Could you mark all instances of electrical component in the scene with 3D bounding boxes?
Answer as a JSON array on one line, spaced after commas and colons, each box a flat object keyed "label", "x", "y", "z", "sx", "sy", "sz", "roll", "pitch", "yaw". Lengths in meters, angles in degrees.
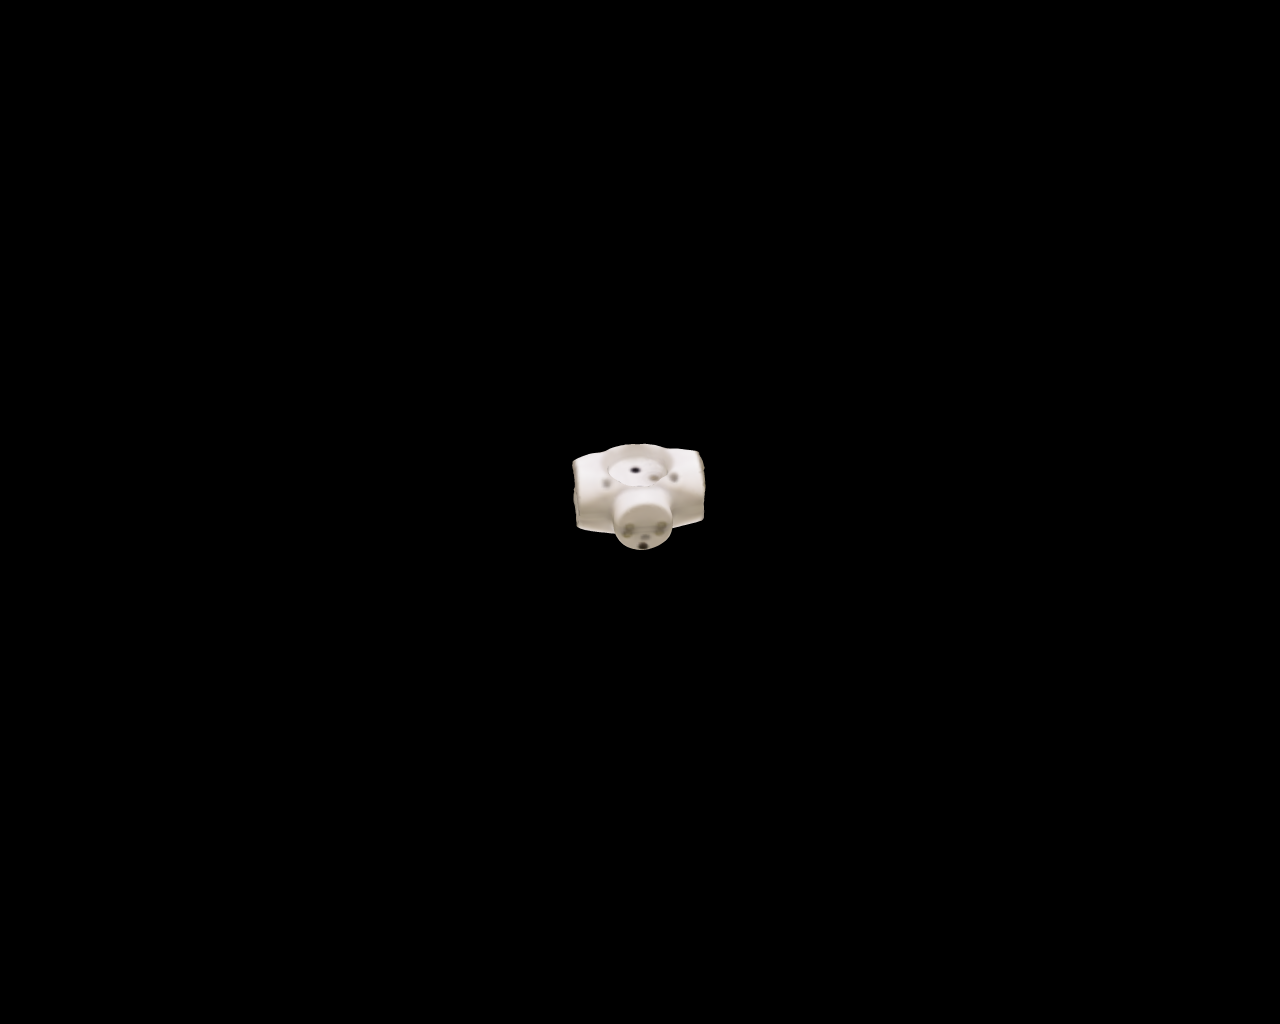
[{"label": "electrical component", "x": 0.001, "y": -0.003, "z": 0.650, "sx": 0.077, "sy": 0.044, "sz": 0.079, "roll": -4, "pitch": 39, "yaw": -4}]
